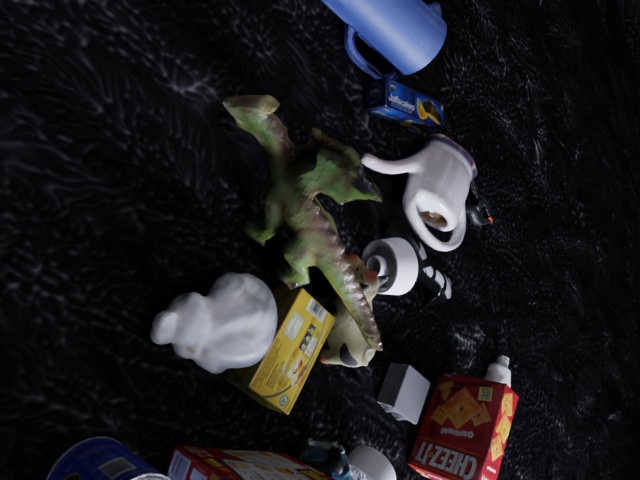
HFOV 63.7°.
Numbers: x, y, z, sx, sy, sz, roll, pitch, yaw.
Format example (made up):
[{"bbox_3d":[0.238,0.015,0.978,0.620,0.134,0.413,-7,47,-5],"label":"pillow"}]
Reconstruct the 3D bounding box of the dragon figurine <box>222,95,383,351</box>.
[{"bbox_3d":[0.002,-0.036,0.713,0.124,0.238,0.412,-37,83,-29],"label":"dragon figurine"}]

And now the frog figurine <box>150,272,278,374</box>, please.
[{"bbox_3d":[-0.138,0.108,0.695,0.158,0.124,0.137,20,95,-54],"label":"frog figurine"}]

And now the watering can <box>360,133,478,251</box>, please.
[{"bbox_3d":[0.219,-0.127,1.053,0.342,0.104,0.228,43,59,-34],"label":"watering can"}]
